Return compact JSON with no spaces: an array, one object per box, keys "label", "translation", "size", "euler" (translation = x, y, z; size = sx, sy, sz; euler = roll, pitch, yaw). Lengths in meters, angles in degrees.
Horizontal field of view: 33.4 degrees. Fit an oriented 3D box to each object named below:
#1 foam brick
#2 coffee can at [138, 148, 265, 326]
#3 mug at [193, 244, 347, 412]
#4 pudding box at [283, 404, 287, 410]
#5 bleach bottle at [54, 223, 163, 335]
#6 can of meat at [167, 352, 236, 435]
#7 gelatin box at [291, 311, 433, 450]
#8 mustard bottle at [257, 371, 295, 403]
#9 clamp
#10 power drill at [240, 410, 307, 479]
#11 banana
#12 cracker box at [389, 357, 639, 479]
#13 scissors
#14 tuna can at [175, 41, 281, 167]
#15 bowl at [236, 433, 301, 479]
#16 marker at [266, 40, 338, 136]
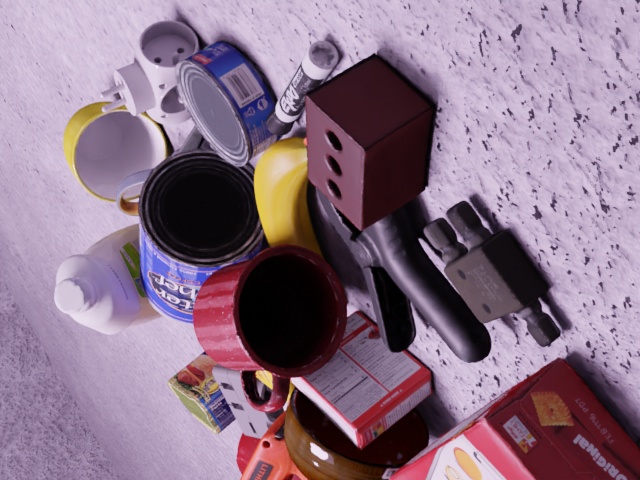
[{"label":"foam brick","translation":[0.027,-0.054,0.600],"size":[0.053,0.051,0.078],"euler":[45,157,27]},{"label":"coffee can","translation":[-0.099,0.001,0.888],"size":[0.103,0.102,0.140],"euler":[51,159,13]},{"label":"mug","translation":[-0.040,0.066,0.772],"size":[0.082,0.093,0.117],"euler":[-13,79,58]},{"label":"pudding box","translation":[0.007,0.187,1.026],"size":[0.090,0.039,0.113],"euler":[31,146,50]},{"label":"bleach bottle","translation":[-0.183,0.031,0.997],"size":[0.102,0.068,0.250],"euler":[54,-168,4]},{"label":"can of meat","translation":[-0.108,0.156,1.160],"size":[0.102,0.083,0.057],"euler":[20,144,58]},{"label":"gelatin box","translation":[0.029,0.103,0.801],"size":[0.089,0.073,0.030],"euler":[39,154,38]},{"label":"mustard bottle","translation":[-0.059,0.090,0.996],"size":[0.192,0.058,0.096],"euler":[28,151,52]},{"label":"clamp","translation":[0.039,0.007,0.685],"size":[0.171,0.039,0.120],"euler":[61,154,1]},{"label":"power drill","translation":[0.019,0.243,0.916],"size":[0.188,0.057,0.185],"euler":[32,123,10]},{"label":"banana","translation":[-0.017,-0.013,0.778],"size":[0.070,0.037,0.198],"euler":[44,157,29]},{"label":"cracker box","translation":[0.143,0.178,0.666],"size":[0.164,0.072,0.214],"euler":[50,158,10]},{"label":"scissors","translation":[-0.103,-0.059,0.909],"size":[0.202,0.096,0.016],"euler":[-29,53,45]},{"label":"tuna can","translation":[-0.065,-0.097,0.760],"size":[0.086,0.033,0.086],"euler":[45,157,25]},{"label":"bowl","translation":[-0.051,0.281,1.271],"size":[0.162,0.055,0.162],"euler":[45,157,25]},{"label":"marker","translation":[-0.013,-0.093,0.675],"size":[0.020,0.020,0.121],"euler":[54,159,3]}]
